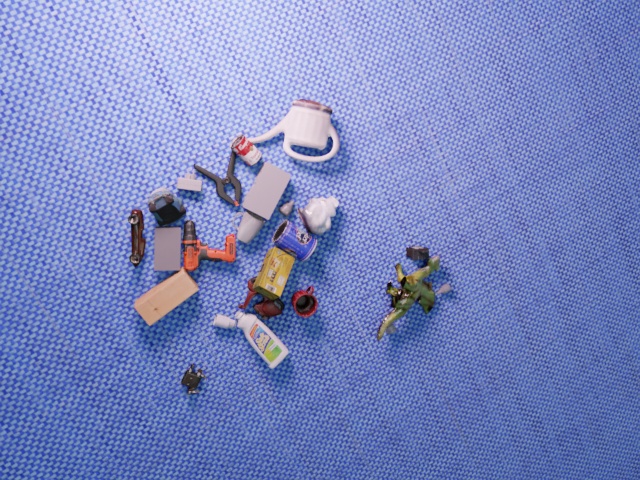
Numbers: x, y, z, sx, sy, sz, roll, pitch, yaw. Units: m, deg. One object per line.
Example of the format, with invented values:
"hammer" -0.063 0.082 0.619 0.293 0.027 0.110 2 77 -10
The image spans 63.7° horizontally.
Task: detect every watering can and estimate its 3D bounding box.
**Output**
"watering can" -0.088 -0.413 1.902 0.347 0.104 0.224 11 93 -8

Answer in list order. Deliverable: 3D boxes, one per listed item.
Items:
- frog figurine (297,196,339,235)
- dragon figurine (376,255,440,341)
"frog figurine" 0.006 -0.099 1.958 0.159 0.122 0.138 -26 85 0
"dragon figurine" 0.387 0.243 2.125 0.241 0.123 0.410 21 91 -27
